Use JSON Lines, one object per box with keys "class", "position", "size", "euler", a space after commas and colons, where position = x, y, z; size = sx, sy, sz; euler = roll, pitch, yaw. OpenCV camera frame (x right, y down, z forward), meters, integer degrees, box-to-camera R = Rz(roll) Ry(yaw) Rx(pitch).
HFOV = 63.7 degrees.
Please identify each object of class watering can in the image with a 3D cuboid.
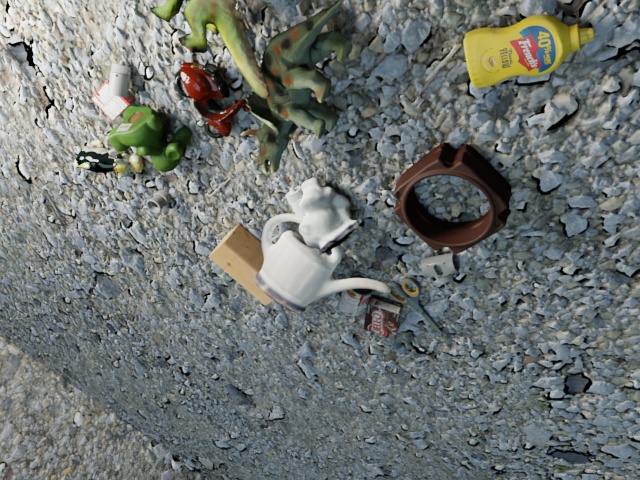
{"class": "watering can", "position": [-0.017, 0.088, 1.267], "size": [0.350, 0.222, 0.104], "euler": [37, 13, 12]}

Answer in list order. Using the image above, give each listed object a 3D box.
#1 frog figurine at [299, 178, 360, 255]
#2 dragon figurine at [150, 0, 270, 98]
{"class": "frog figurine", "position": [0.004, -0.060, 1.191], "size": [0.136, 0.161, 0.123], "euler": [-39, -12, 16]}
{"class": "dragon figurine", "position": [-0.181, -0.468, 0.909], "size": [0.124, 0.413, 0.238], "euler": [-33, -16, -49]}
